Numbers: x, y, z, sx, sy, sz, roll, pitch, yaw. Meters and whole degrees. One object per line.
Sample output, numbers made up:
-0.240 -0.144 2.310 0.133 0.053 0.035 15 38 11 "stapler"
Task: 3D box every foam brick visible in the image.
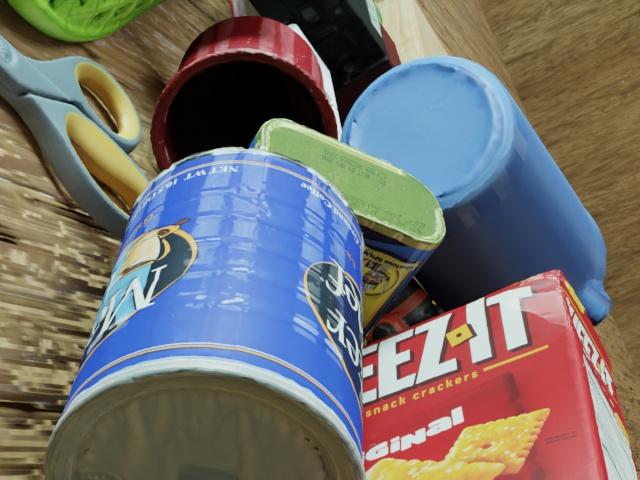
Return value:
0.023 -0.131 0.841 0.053 0.078 0.051 40 29 -56 "foam brick"

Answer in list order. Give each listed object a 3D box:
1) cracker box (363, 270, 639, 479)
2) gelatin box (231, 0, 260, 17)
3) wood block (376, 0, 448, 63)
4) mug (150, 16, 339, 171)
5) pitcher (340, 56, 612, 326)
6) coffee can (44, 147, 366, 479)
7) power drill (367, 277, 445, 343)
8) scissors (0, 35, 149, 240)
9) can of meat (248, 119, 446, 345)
0.040 0.111 0.418 0.072 0.164 0.213 61 18 -20 "cracker box"
-0.035 -0.159 0.786 0.073 0.030 0.089 45 26 -48 "gelatin box"
0.069 -0.116 0.935 0.090 0.090 0.206 51 23 -38 "wood block"
-0.038 -0.058 0.567 0.081 0.093 0.117 -92 -178 -61 "mug"
0.096 -0.024 0.716 0.242 0.149 0.145 42 39 -58 "pitcher"
-0.034 0.043 0.395 0.102 0.103 0.140 56 19 -27 "coffee can"
0.039 0.073 0.626 0.184 0.057 0.187 51 21 0 "power drill"
-0.126 -0.079 0.437 0.201 0.016 0.096 53 19 -34 "scissors"
-0.003 0.001 0.505 0.102 0.084 0.057 21 37 -19 "can of meat"
